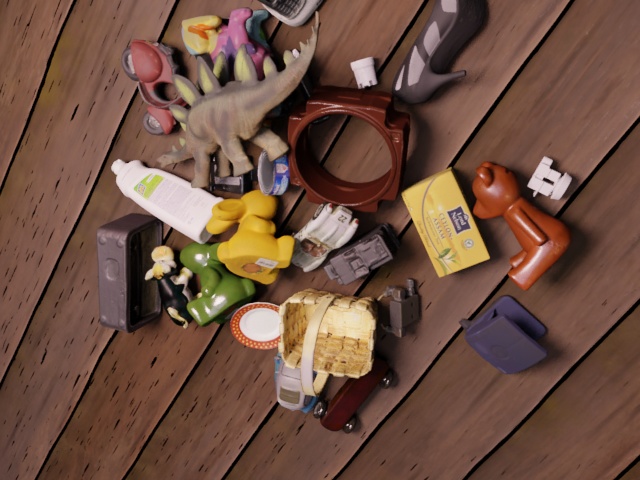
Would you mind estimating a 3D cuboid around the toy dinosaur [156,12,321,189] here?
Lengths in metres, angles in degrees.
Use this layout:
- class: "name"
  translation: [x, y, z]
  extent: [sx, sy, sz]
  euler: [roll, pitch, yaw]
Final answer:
- class: "toy dinosaur"
  translation: [-0.145, -0.207, 0.884]
  extent: [0.472, 0.105, 0.198]
  euler: [-13, 108, 41]

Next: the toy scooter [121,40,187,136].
- class: "toy scooter"
  translation: [-0.292, -0.298, 1.026]
  extent: [0.135, 0.075, 0.183]
  euler: [-10, 104, 18]

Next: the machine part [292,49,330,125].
- class: "machine part"
  translation: [-0.024, -0.273, 0.964]
  extent: [0.039, 0.084, 0.138]
  euler: [-26, 110, -7]

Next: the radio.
- class: "radio"
  translation: [-0.392, 0.068, 1.116]
  extent: [0.073, 0.131, 0.229]
  euler: [8, 106, 15]

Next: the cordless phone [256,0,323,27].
- class: "cordless phone"
  translation: [-0.050, -0.435, 0.867]
  extent: [0.089, 0.184, 0.146]
  euler: [44, 111, 6]

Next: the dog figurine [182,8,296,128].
- class: "dog figurine"
  translation: [-0.143, -0.296, 0.971]
  extent: [0.192, 0.108, 0.219]
  euler: [-4, 105, 16]

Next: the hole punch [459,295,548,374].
- class: "hole punch"
  translation: [0.334, 0.180, 0.968]
  extent: [0.142, 0.092, 0.115]
  euler: [40, 114, -1]

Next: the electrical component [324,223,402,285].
- class: "electrical component"
  translation: [0.075, 0.028, 0.985]
  extent: [0.134, 0.115, 0.058]
  euler: [-30, 93, 18]

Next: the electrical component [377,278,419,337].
- class: "electrical component"
  translation: [0.149, 0.129, 1.015]
  extent: [0.045, 0.078, 0.102]
  euler: [8, 113, 41]

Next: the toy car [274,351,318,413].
- class: "toy car"
  translation: [-0.050, 0.286, 1.092]
  extent: [0.109, 0.103, 0.161]
  euler: [14, 105, 13]

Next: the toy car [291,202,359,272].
- class: "toy car"
  translation: [-0.002, -0.003, 0.992]
  extent: [0.073, 0.056, 0.201]
  euler: [30, 143, -14]

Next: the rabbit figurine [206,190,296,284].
- class: "rabbit figurine"
  translation: [-0.130, -0.020, 1.012]
  extent: [0.162, 0.173, 0.122]
  euler: [13, 150, -12]

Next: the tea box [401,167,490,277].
- class: "tea box"
  translation: [0.223, -0.032, 0.954]
  extent: [0.098, 0.068, 0.169]
  euler: [-25, 95, 20]

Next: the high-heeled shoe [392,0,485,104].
- class: "high-heeled shoe"
  translation: [0.189, -0.354, 0.898]
  extent: [0.145, 0.086, 0.248]
  euler: [3, 87, 46]

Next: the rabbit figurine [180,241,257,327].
- class: "rabbit figurine"
  translation: [-0.215, 0.067, 1.079]
  extent: [0.159, 0.121, 0.170]
  euler: [-40, 75, 18]

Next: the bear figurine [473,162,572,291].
- class: "bear figurine"
  translation: [0.315, -0.033, 0.902]
  extent: [0.196, 0.120, 0.132]
  euler: [40, 114, 5]

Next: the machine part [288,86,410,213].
- class: "machine part"
  translation: [0.048, -0.154, 0.930]
  extent: [0.201, 0.087, 0.201]
  euler: [10, 128, 12]

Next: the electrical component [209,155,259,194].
- class: "electrical component"
  translation: [-0.155, -0.127, 1.046]
  extent: [0.119, 0.048, 0.074]
  euler: [9, 107, 15]

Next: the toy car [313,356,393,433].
- class: "toy car"
  translation: [0.067, 0.309, 1.091]
  extent: [0.089, 0.053, 0.202]
  euler: [30, 109, -9]

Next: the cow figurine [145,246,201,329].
- class: "cow figurine"
  translation: [-0.306, 0.098, 1.107]
  extent: [0.068, 0.098, 0.167]
  euler: [-22, 109, 20]
